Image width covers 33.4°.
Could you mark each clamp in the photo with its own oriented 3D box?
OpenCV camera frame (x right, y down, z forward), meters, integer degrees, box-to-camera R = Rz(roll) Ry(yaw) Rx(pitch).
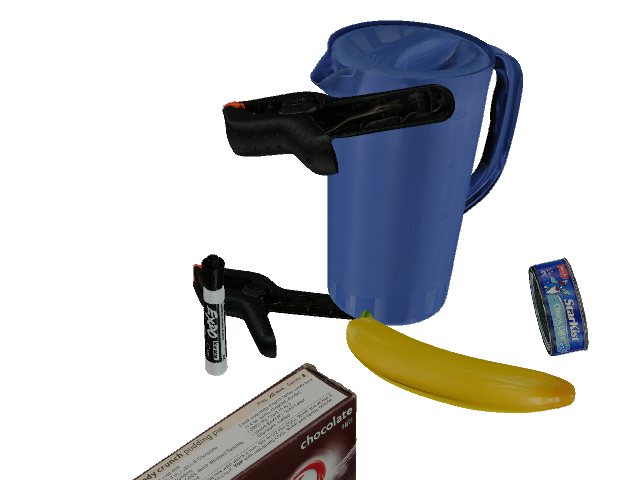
[{"bbox_3d":[-0.075,0.073,1.210,0.210,0.036,0.164,17,23,30],"label":"clamp"},{"bbox_3d":[-0.012,-0.072,0.692,0.172,0.039,0.120,1,18,41],"label":"clamp"}]

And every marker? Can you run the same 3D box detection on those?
[{"bbox_3d":[-0.088,0.062,0.886,0.020,0.121,0.020,1,36,-1],"label":"marker"}]

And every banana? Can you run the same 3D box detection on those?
[{"bbox_3d":[0.087,0.089,0.787,0.198,0.037,0.069,20,37,38],"label":"banana"}]

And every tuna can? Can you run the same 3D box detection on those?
[{"bbox_3d":[0.214,0.061,0.965,0.034,0.086,0.086,-12,-1,5],"label":"tuna can"}]

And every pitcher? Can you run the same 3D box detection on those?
[{"bbox_3d":[0.076,-0.055,0.902,0.149,0.243,0.144,13,32,16],"label":"pitcher"}]

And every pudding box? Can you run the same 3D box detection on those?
[{"bbox_3d":[-0.033,0.122,0.492,0.039,0.090,0.113,30,47,34],"label":"pudding box"}]
